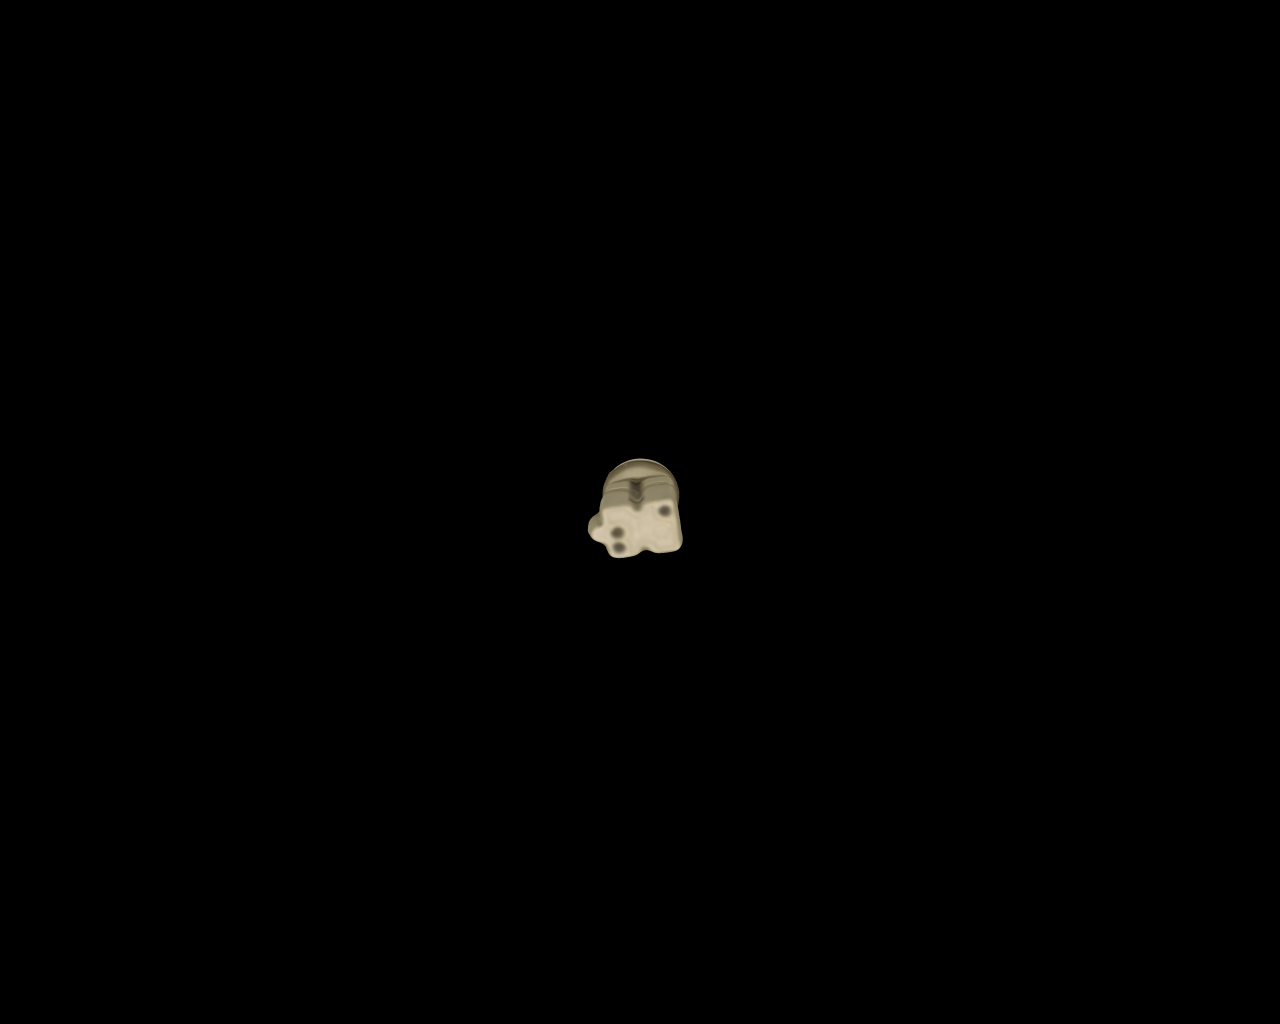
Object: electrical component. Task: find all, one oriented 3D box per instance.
[{"bbox_3d":[0.001,-0.003,0.650,0.066,0.048,0.055,-6,27,3],"label":"electrical component"}]
